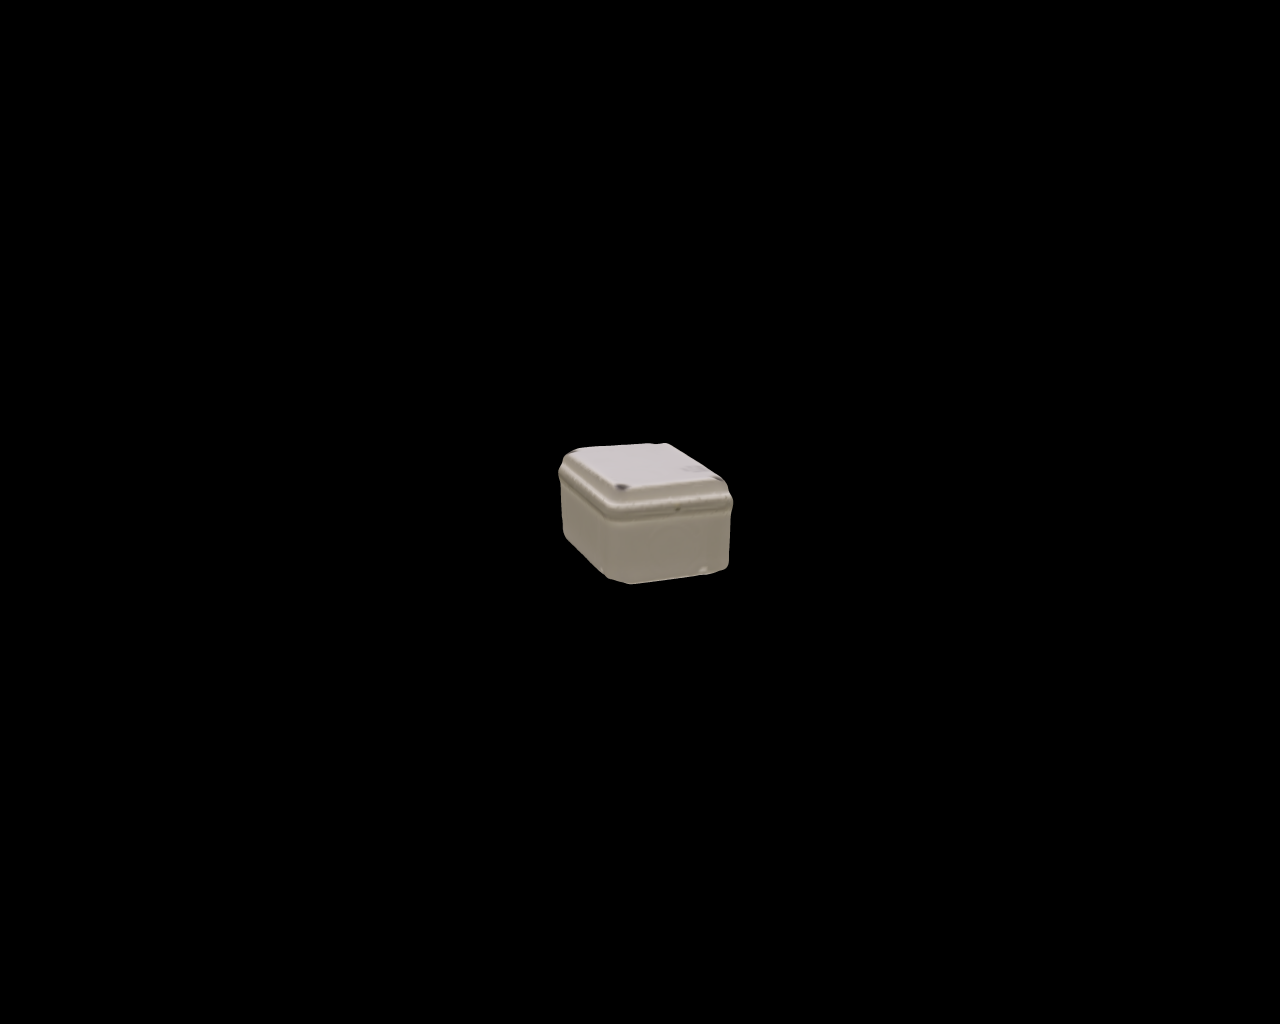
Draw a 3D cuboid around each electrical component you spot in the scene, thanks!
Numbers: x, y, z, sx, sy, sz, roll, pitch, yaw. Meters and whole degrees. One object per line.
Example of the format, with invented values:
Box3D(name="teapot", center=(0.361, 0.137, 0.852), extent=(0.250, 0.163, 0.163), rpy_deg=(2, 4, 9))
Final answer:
Box3D(name="electrical component", center=(0.001, -0.003, 0.650), extent=(0.078, 0.057, 0.113), rpy_deg=(-6, 17, -19))
